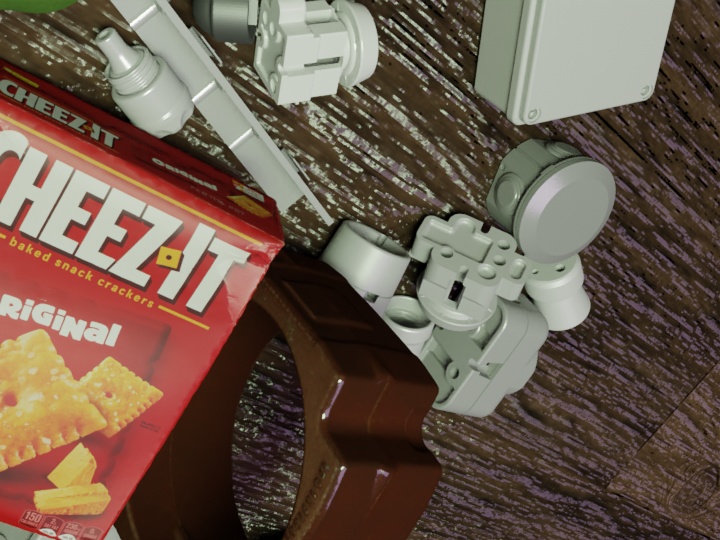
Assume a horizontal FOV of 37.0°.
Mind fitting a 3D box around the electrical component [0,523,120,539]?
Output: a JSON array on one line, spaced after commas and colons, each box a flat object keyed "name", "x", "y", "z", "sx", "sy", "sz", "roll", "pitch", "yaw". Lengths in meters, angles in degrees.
[{"name": "electrical component", "x": -0.195, "y": 0.183, "z": 0.677, "sx": 0.099, "sy": 0.048, "sz": 0.099, "roll": -59, "pitch": 142, "yaw": -27}]

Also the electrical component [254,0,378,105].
[{"name": "electrical component", "x": -0.024, "y": -0.122, "z": 0.587, "sx": 0.055, "sy": 0.048, "sz": 0.066, "roll": -12, "pitch": 140, "yaw": -24}]

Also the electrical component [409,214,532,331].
[{"name": "electrical component", "x": 0.070, "y": 0.004, "z": 0.731, "sx": 0.058, "sy": 0.078, "sz": 0.057, "roll": -58, "pitch": 170, "yaw": -41}]

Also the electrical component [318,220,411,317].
[{"name": "electrical component", "x": 0.000, "y": 0.000, "z": 0.691, "sx": 0.055, "sy": 0.055, "sz": 0.047, "roll": 18, "pitch": 107, "yaw": -41}]

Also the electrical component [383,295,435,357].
[{"name": "electrical component", "x": 0.028, "y": 0.047, "z": 0.756, "sx": 0.040, "sy": 0.040, "sz": 0.046, "roll": -7, "pitch": 130, "yaw": -30}]

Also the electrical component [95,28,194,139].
[{"name": "electrical component", "x": -0.114, "y": -0.098, "z": 0.554, "sx": 0.035, "sy": 0.035, "sz": 0.061, "roll": -38, "pitch": 133, "yaw": -3}]

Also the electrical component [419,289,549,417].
[{"name": "electrical component", "x": 0.091, "y": 0.060, "z": 0.794, "sx": 0.059, "sy": 0.053, "sz": 0.095, "roll": 17, "pitch": 115, "yaw": -41}]

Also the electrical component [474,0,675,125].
[{"name": "electrical component", "x": 0.134, "y": -0.154, "z": 0.662, "sx": 0.109, "sy": 0.056, "sz": 0.108, "roll": -15, "pitch": 129, "yaw": -25}]

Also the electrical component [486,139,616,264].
[{"name": "electrical component", "x": 0.132, "y": -0.049, "z": 0.744, "sx": 0.080, "sy": 0.051, "sz": 0.080, "roll": -18, "pitch": 131, "yaw": -22}]

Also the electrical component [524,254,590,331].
[{"name": "electrical component", "x": 0.146, "y": 0.012, "z": 0.803, "sx": 0.045, "sy": 0.045, "sz": 0.055, "roll": -33, "pitch": 134, "yaw": -9}]
